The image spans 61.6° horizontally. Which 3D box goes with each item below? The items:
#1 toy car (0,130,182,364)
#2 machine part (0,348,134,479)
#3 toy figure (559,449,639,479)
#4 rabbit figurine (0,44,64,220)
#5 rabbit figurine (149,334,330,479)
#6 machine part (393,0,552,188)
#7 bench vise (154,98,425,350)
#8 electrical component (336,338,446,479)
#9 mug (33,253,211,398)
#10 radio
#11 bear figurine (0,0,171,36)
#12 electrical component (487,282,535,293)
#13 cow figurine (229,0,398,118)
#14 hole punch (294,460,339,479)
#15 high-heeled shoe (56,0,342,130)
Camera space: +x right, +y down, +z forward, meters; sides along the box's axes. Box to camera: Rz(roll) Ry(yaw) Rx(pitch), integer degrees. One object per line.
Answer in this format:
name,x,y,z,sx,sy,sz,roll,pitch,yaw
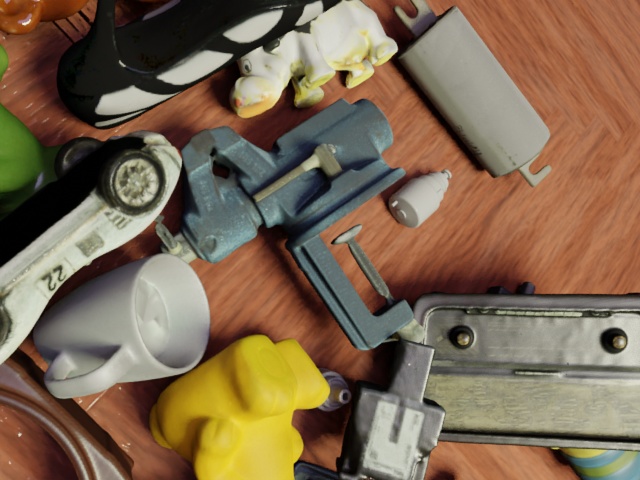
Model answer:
toy car,-0.164,0.003,0.316,0.202,0.074,0.056,-49,135,-26
machine part,-0.238,0.177,0.334,0.201,0.087,0.201,-44,101,-24
toy figure,0.283,0.195,0.566,0.082,0.089,0.180,-40,98,-31
rabbit figurine,-0.212,-0.046,0.362,0.170,0.121,0.159,27,76,-35
rabbit figurine,-0.051,0.173,0.383,0.162,0.121,0.173,-32,75,-2
machine part,0.160,-0.151,0.563,0.243,0.079,0.079,48,67,-13
bench vise,-0.004,0.000,0.447,0.224,0.129,0.240,-35,93,-23
electrical component,0.060,0.140,0.438,0.075,0.047,0.119,12,82,2
mug,-0.146,0.068,0.370,0.080,0.107,0.109,63,26,-27
radio,0.194,0.113,0.489,0.230,0.073,0.131,0,81,7
bear figurine,-0.162,-0.235,0.403,0.196,0.132,0.120,-17,67,-30
electrical component,0.201,0.080,0.581,0.063,0.021,0.094,34,71,-16
cow figurine,-0.020,-0.175,0.488,0.167,0.068,0.098,-28,90,-28
hole punch,0.013,0.255,0.448,0.115,0.092,0.142,42,62,-47
high-heeled shoe,-0.078,-0.156,0.424,0.249,0.145,0.086,-20,73,-28
